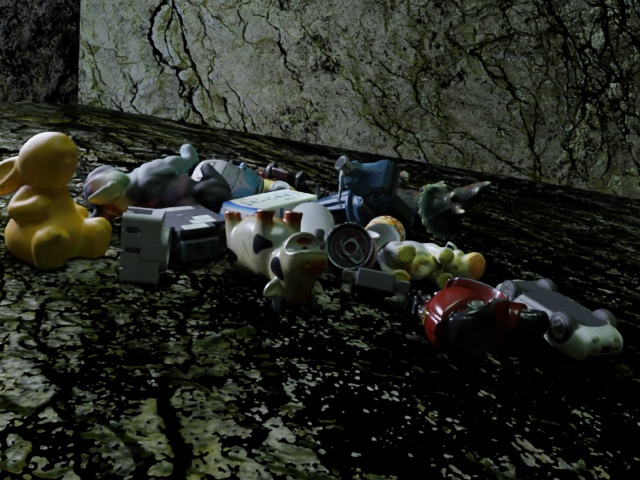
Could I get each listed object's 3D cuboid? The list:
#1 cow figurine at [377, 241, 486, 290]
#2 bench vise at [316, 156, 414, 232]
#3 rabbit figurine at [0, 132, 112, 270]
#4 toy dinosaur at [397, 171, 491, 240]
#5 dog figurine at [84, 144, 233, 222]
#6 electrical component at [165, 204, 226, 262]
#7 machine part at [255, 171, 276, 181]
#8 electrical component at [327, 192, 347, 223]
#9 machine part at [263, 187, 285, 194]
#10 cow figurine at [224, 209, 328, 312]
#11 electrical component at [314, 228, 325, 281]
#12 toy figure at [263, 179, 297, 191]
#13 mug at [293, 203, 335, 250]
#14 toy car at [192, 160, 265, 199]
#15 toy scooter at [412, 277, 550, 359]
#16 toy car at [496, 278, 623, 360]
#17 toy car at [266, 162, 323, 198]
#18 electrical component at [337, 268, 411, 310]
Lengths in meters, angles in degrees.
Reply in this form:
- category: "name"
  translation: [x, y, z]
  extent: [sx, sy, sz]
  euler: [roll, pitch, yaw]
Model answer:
- category: "cow figurine"
  translation: [0.176, 0.036, 0.864]
  extent: [0.167, 0.068, 0.098]
  euler: [5, 10, -18]
- category: "bench vise"
  translation: [0.061, -0.072, 1.048]
  extent: [0.241, 0.129, 0.223]
  euler: [-10, -25, 42]
- category: "rabbit figurine"
  translation: [-0.367, -0.064, 0.729]
  extent: [0.163, 0.173, 0.122]
  euler: [22, 24, 29]
- category: "toy dinosaur"
  translation: [0.187, -0.090, 1.256]
  extent: [0.405, 0.131, 0.192]
  euler: [10, 13, 29]
- category: "dog figurine"
  translation: [-0.277, -0.063, 0.895]
  extent: [0.192, 0.108, 0.219]
  euler: [45, 45, 14]
- category: "electrical component"
  translation: [-0.205, -0.008, 0.808]
  extent: [0.115, 0.058, 0.134]
  euler: [-11, 24, -32]
- category: "machine part"
  translation: [-0.172, -0.136, 1.324]
  extent: [0.179, 0.056, 0.179]
  euler: [7, 14, -2]
- category: "electrical component"
  translation: [0.049, -0.075, 1.229]
  extent: [0.075, 0.047, 0.119]
  euler: [2, 15, -23]
- category: "machine part"
  translation: [-0.119, -0.056, 1.038]
  extent: [0.039, 0.084, 0.139]
  euler: [36, 33, 18]
- category: "cow figurine"
  translation: [-0.061, 0.023, 0.717]
  extent: [0.085, 0.127, 0.195]
  euler: [-2, 4, -36]
- category: "electrical component"
  translation: [-0.008, 0.033, 0.771]
  extent: [0.021, 0.094, 0.063]
  euler: [8, -23, 6]
- category: "toy figure"
  translation: [-0.131, -0.099, 1.164]
  extent: [0.180, 0.082, 0.089]
  euler: [11, 12, 21]
- category: "mug"
  translation: [-0.002, -0.003, 0.898]
  extent: [0.110, 0.080, 0.107]
  euler: [12, 26, -8]
- category: "toy car"
  translation: [-0.201, -0.115, 1.079]
  extent: [0.162, 0.109, 0.102]
  euler: [11, -26, 22]
- category: "toy scooter"
  translation: [0.177, 0.087, 0.658]
  extent: [0.184, 0.075, 0.135]
  euler: [1, 17, -37]
- category: "toy car"
  translation: [0.314, 0.099, 0.725]
  extent: [0.073, 0.056, 0.202]
  euler: [-2, 16, -14]
- category: "toy car"
  translation: [-0.055, -0.127, 1.226]
  extent: [0.089, 0.053, 0.202]
  euler: [22, -10, 21]
- category: "electrical component"
  translation: [0.072, 0.066, 0.740]
  extent: [0.102, 0.045, 0.078]
  euler: [12, -13, 4]
